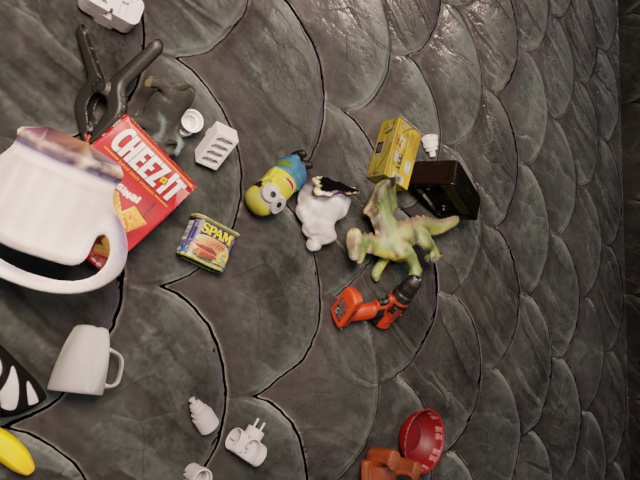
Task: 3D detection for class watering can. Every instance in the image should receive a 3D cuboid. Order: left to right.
[{"bbox_3d":[-0.431,-0.060,0.728,0.346,0.104,0.225,24,88,-11],"label":"watering can"}]

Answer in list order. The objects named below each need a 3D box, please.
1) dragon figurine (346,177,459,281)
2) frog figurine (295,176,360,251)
[{"bbox_3d":[0.206,-0.044,1.289,0.417,0.122,0.239,-38,118,-34],"label":"dragon figurine"},{"bbox_3d":[0.004,-0.059,1.177,0.139,0.124,0.156,-18,135,-47],"label":"frog figurine"}]
